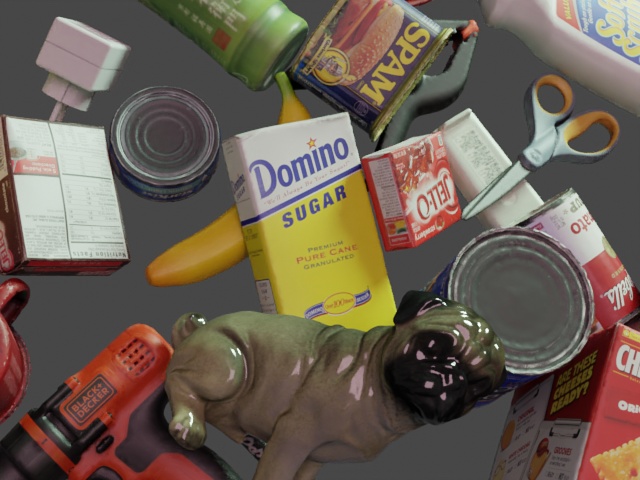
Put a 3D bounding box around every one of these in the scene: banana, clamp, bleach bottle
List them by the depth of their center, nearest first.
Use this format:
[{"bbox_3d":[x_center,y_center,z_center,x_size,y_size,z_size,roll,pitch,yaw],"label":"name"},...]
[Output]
[{"bbox_3d":[-0.055,-0.033,0.817,0.069,0.037,0.197,33,72,-4],"label":"banana"},{"bbox_3d":[0.067,-0.118,0.869,0.171,0.039,0.120,-28,90,-14],"label":"clamp"},{"bbox_3d":[0.233,-0.170,0.903,0.251,0.068,0.102,23,68,0],"label":"bleach bottle"}]

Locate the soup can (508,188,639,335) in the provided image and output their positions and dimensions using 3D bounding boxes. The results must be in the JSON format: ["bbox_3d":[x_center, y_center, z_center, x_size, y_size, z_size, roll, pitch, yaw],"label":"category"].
[{"bbox_3d":[0.188,0.021,0.803,0.068,0.069,0.102,-31,88,-18],"label":"soup can"}]

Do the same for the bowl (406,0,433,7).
[{"bbox_3d":[0.045,-0.253,0.898,0.162,0.055,0.162,3,72,-10],"label":"bowl"}]

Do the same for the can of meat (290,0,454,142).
[{"bbox_3d":[0.038,-0.141,0.817,0.084,0.057,0.102,36,86,2],"label":"can of meat"}]

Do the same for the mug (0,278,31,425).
[{"bbox_3d":[-0.239,0.073,0.726,0.093,0.082,0.117,39,70,3],"label":"mug"}]

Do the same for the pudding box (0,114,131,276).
[{"bbox_3d":[-0.191,-0.030,0.771,0.089,0.039,0.113,3,69,-46],"label":"pudding box"}]

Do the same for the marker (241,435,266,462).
[{"bbox_3d":[-0.040,0.152,0.770,0.121,0.020,0.020,45,70,5],"label":"marker"}]

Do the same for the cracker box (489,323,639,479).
[{"bbox_3d":[0.168,0.180,0.722,0.072,0.164,0.213,23,70,-5],"label":"cracker box"}]

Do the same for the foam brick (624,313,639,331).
[{"bbox_3d":[0.238,0.088,0.811,0.053,0.078,0.051,-32,83,-18],"label":"foam brick"}]

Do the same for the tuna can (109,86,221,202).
[{"bbox_3d":[-0.119,-0.075,0.821,0.086,0.034,0.086,3,72,-9],"label":"tuna can"}]

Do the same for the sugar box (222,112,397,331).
[{"bbox_3d":[-0.005,0.001,0.785,0.093,0.048,0.176,-15,93,-23],"label":"sugar box"}]

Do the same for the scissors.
[{"bbox_3d":[0.163,-0.081,0.859,0.201,0.016,0.096,-19,70,-32],"label":"scissors"}]

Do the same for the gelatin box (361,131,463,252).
[{"bbox_3d":[0.072,-0.038,0.811,0.089,0.030,0.073,-26,103,-54],"label":"gelatin box"}]

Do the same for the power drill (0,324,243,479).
[{"bbox_3d":[-0.128,0.177,0.726,0.187,0.057,0.184,45,76,5],"label":"power drill"}]

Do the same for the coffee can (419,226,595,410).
[{"bbox_3d":[0.120,0.060,0.764,0.102,0.140,0.103,3,72,-10],"label":"coffee can"}]
